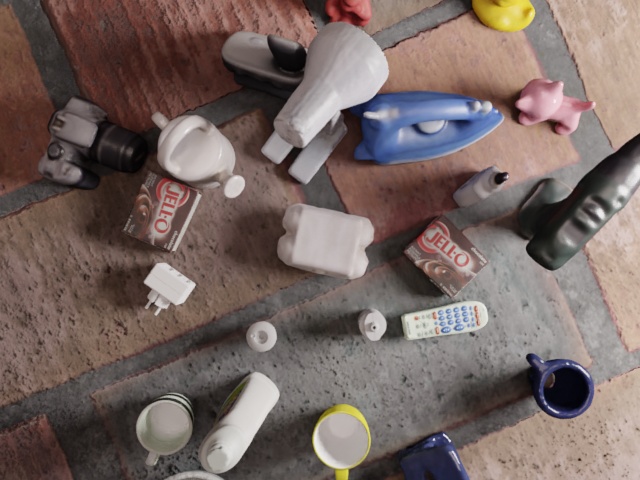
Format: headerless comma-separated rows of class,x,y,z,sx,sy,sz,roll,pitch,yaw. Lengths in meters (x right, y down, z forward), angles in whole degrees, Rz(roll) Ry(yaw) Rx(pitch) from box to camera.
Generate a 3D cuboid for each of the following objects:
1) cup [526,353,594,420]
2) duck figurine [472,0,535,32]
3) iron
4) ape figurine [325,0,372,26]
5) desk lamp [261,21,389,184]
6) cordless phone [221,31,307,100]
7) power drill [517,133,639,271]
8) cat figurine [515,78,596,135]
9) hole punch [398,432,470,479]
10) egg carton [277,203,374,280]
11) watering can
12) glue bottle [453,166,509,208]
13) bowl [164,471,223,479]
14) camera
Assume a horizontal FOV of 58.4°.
cup,0.362,0.220,0.912,0.118,0.095,0.092,43,90,1
duck figurine,0.304,-0.390,0.926,0.104,0.086,0.077,31,90,1
iron,0.178,-0.193,0.896,0.258,0.141,0.119,-7,89,0
ape figurine,0.050,-0.384,0.925,0.078,0.092,0.076,34,90,1
desk lamp,0.000,-0.198,0.862,0.118,0.213,0.203,36,90,1
cordless phone,-0.082,-0.292,0.878,0.147,0.185,0.094,14,89,1
power drill,0.384,-0.056,0.859,0.075,0.208,0.230,38,90,1
cat figurine,0.368,-0.218,0.907,0.127,0.117,0.067,11,89,1
hole punch,0.185,0.381,0.913,0.101,0.091,0.109,-26,89,0
egg carton,0.009,0.003,0.931,0.150,0.069,0.107,11,89,1
watering can,-0.187,-0.135,0.872,0.173,0.194,0.101,20,89,1
glue bottle,0.257,-0.086,0.878,0.078,0.173,0.037,-38,89,0
bowl,-0.198,0.444,0.923,0.167,0.074,0.167,0,89,1
camera,-0.361,-0.145,0.920,0.137,0.101,0.143,21,89,1
